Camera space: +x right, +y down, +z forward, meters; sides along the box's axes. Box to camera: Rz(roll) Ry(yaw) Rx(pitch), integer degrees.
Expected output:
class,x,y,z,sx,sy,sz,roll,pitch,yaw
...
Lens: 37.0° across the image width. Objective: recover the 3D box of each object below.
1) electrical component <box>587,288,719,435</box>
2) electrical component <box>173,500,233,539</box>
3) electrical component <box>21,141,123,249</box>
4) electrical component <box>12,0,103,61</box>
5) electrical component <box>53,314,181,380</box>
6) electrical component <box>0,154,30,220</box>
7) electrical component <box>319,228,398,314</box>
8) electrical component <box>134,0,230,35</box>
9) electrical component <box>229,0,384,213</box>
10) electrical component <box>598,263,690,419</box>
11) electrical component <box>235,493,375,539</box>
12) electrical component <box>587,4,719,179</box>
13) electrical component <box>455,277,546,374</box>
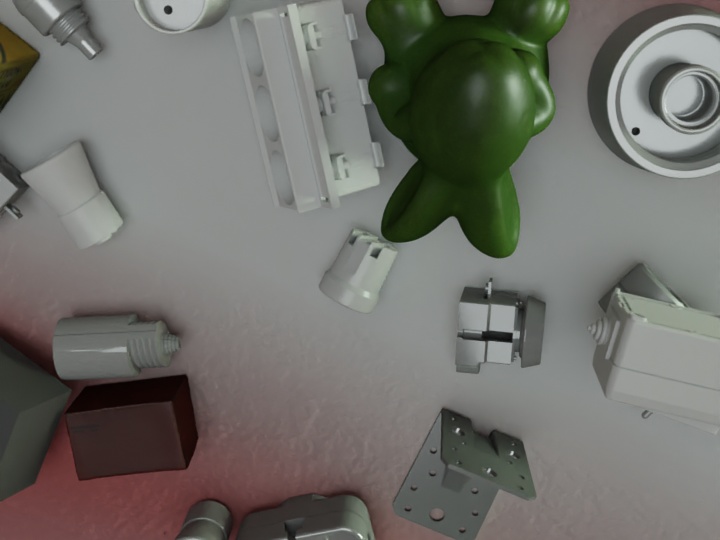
class,x,y,z,sx,sy,sz,roll,pitch,yaw
electrical component,0.182,0.054,0.650,0.096,0.061,0.061,13,106,1
electrical component,-0.112,0.192,0.760,0.044,0.065,0.044,1,106,2
electrical component,-0.187,-0.047,0.712,0.044,0.044,0.065,-27,107,10
electrical component,-0.189,-0.160,0.683,0.035,0.035,0.061,-40,102,13
electrical component,-0.163,0.052,0.736,0.081,0.043,0.043,-3,105,4
electrical component,-0.257,-0.051,0.713,0.055,0.048,0.066,-45,99,6
electrical component,0.000,0.000,0.714,0.040,0.040,0.046,26,100,-4
electrical component,-0.098,-0.182,0.649,0.044,0.077,0.079,31,105,-5
electrical component,-0.032,-0.104,0.670,0.063,0.079,0.121,-18,106,-22
electrical component,0.208,0.067,0.712,0.138,0.052,0.073,42,104,-7
electrical component,-0.039,0.197,0.760,0.095,0.059,0.053,-12,104,7
electrical component,0.198,-0.107,0.660,0.108,0.060,0.108,1,106,3
electrical component,0.094,0.039,0.716,0.055,0.048,0.066,5,105,10
